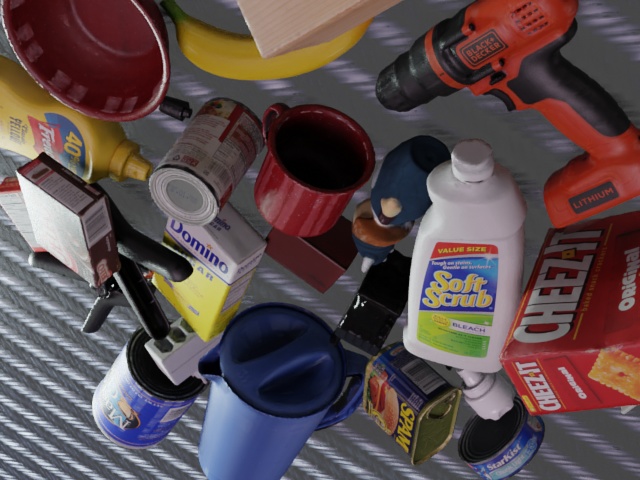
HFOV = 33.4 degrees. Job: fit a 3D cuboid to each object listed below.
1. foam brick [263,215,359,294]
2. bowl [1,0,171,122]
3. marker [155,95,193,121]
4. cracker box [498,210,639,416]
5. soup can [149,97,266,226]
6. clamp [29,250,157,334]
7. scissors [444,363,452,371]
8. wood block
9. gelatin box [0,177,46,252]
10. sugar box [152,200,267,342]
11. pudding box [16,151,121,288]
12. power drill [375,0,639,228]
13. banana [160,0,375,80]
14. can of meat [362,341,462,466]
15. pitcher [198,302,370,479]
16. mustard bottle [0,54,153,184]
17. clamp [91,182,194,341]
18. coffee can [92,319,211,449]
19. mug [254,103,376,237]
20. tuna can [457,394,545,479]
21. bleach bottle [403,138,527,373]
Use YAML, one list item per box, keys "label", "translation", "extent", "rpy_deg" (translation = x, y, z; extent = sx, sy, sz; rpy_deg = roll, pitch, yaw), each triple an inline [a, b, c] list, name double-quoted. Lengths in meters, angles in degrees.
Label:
- label: "foam brick"
  translation: [-0.007, 0.001, 0.994]
  extent: [0.078, 0.051, 0.053]
  rpy_deg: [36, 141, -5]
- label: "bowl"
  translation: [-0.189, -0.182, 0.914]
  extent: [0.162, 0.055, 0.162]
  rpy_deg: [16, 137, 15]
- label: "marker"
  translation: [-0.173, -0.136, 0.978]
  extent: [0.121, 0.020, 0.020]
  rpy_deg: [22, 138, 9]
- label: "cracker box"
  translation: [0.258, 0.042, 0.798]
  extent: [0.214, 0.164, 0.072]
  rpy_deg: [-13, 122, 37]
- label: "soup can"
  translation: [-0.098, -0.069, 0.939]
  extent: [0.068, 0.102, 0.068]
  rpy_deg: [16, 137, 15]
- label: "clamp"
  translation: [-0.235, 0.054, 1.187]
  extent: [0.172, 0.039, 0.120]
  rpy_deg: [-4, 131, 32]
- label: "scissors"
  translation: [0.117, 0.048, 0.998]
  extent: [0.096, 0.016, 0.202]
  rpy_deg: [30, 139, 3]
- label: "wood block"
  translation: [0.039, -0.208, 0.714]
  extent: [0.207, 0.090, 0.091]
  rpy_deg: [-22, 94, 42]
- label: "gelatin box"
  translation: [-0.298, -0.029, 1.149]
  extent: [0.073, 0.030, 0.089]
  rpy_deg: [-2, 129, 33]
- label: "sugar box"
  translation: [-0.113, 0.023, 1.046]
  extent: [0.093, 0.048, 0.176]
  rpy_deg: [46, 151, 13]
- label: "pudding box"
  translation: [-0.239, -0.018, 1.020]
  extent: [0.090, 0.039, 0.113]
  rpy_deg: [32, 145, 22]
- label: "power drill"
  translation: [0.153, -0.096, 0.803]
  extent: [0.187, 0.057, 0.185]
  rpy_deg: [44, 140, -17]
- label: "banana"
  translation: [-0.043, -0.162, 0.865]
  extent: [0.198, 0.037, 0.069]
  rpy_deg: [6, 133, 25]
- label: "can of meat"
  translation: [0.090, 0.162, 1.074]
  extent: [0.084, 0.057, 0.102]
  rpy_deg: [42, 147, 32]
- label: "pitcher"
  translation: [-0.053, 0.185, 1.158]
  extent: [0.149, 0.144, 0.243]
  rpy_deg: [36, 144, 11]
- label: "mustard bottle"
  translation: [-0.248, -0.105, 1.024]
  extent: [0.191, 0.058, 0.096]
  rpy_deg: [25, 137, 5]
- label: "clamp"
  translation: [-0.205, -0.003, 1.070]
  extent: [0.210, 0.036, 0.165]
  rpy_deg: [50, 149, 4]
- label: "coffee can"
  translation: [-0.194, 0.167, 1.228]
  extent: [0.103, 0.102, 0.141]
  rpy_deg: [34, 139, -5]
- label: "mug"
  translation: [-0.016, -0.065, 0.917]
  extent: [0.117, 0.093, 0.082]
  rpy_deg: [54, 148, 17]
- label: "tuna can"
  translation: [0.179, 0.195, 1.055]
  extent: [0.033, 0.086, 0.086]
  rpy_deg: [44, 137, -17]
- label: "bleach bottle"
  translation: [0.115, 0.012, 0.871]
  extent: [0.103, 0.068, 0.251]
  rpy_deg: [14, 145, 18]
